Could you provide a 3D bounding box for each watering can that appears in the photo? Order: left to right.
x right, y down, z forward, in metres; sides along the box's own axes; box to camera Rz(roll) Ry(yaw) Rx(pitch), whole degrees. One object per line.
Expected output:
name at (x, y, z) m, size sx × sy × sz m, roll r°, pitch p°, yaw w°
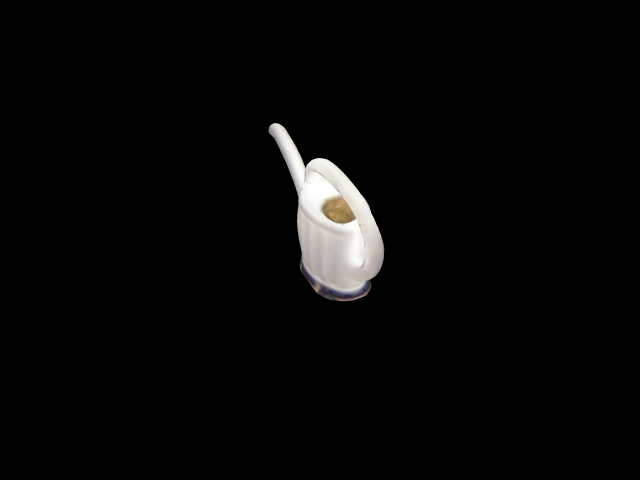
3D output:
watering can at (0.003, -0.043, 0.850) m, size 0.104 × 0.219 × 0.354 m, roll -17°, pitch 42°, yaw -21°
